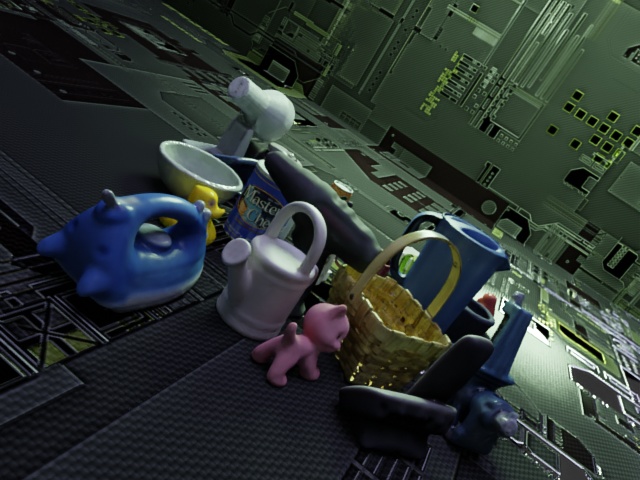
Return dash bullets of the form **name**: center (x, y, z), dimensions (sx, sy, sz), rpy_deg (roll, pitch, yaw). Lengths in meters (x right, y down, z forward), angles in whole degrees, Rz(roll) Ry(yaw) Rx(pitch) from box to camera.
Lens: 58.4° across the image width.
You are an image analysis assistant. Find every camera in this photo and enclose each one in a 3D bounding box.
- **camera**: center (-0.126, -0.196, 1.410), dimensions (0.136, 0.100, 0.143), rpy_deg (35, 19, 8)

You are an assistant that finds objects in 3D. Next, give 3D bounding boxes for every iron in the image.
- **iron**: center (-0.211, -0.004, 0.734), dimensions (0.118, 0.141, 0.259), rpy_deg (39, 20, 19)

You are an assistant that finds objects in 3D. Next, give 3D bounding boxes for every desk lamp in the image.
- **desk lamp**: center (-0.178, -0.265, 1.324), dimensions (0.117, 0.213, 0.204), rpy_deg (41, 21, 26)

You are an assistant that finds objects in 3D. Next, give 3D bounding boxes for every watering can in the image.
- **watering can**: center (-0.060, 0.036, 0.786), dimensions (0.100, 0.194, 0.173), rpy_deg (37, 19, 14)

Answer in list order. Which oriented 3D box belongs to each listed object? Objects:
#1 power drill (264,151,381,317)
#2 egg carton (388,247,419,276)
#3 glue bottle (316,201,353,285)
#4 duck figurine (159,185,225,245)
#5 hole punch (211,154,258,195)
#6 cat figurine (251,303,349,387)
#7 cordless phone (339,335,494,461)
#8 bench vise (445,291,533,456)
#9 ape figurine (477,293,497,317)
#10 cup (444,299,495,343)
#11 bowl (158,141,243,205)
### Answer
- **power drill**: center (-0.031, 0.004, 0.891), dimensions (0.229, 0.208, 0.076), rpy_deg (33, 19, 4)
- **egg carton**: center (0.221, 0.076, 1.323), dimensions (0.150, 0.069, 0.107), rpy_deg (37, 19, 15)
- **glue bottle**: center (0.009, 0.004, 1.010), dimensions (0.078, 0.173, 0.037), rpy_deg (7, 31, -51)
- **duck figurine**: center (-0.207, -0.051, 0.944), dimensions (0.105, 0.086, 0.077), rpy_deg (29, 19, -9)
- **hole punch**: center (-0.183, -0.155, 1.232), dimensions (0.109, 0.091, 0.100), rpy_deg (6, 31, -52)
- **cat figurine**: center (-0.012, 0.125, 0.759), dimensions (0.067, 0.117, 0.128), rpy_deg (43, 22, 30)
- **cordless phone**: center (0.125, 0.180, 0.731), dimensions (0.148, 0.185, 0.094), rpy_deg (20, 22, -32)
- **bench vise**: center (0.266, 0.197, 0.857), dimensions (0.122, 0.219, 0.207), rpy_deg (20, 22, -32)
- **ape figurine**: center (0.372, 0.161, 1.310), dimensions (0.078, 0.092, 0.076), rpy_deg (24, 20, -21)
- **cup**: center (0.280, 0.164, 1.156), dimensions (0.092, 0.095, 0.117), rpy_deg (7, 31, -51)
- **bowl**: center (-0.234, -0.112, 1.069), dimensions (0.168, 0.074, 0.167), rpy_deg (28, 19, -10)
